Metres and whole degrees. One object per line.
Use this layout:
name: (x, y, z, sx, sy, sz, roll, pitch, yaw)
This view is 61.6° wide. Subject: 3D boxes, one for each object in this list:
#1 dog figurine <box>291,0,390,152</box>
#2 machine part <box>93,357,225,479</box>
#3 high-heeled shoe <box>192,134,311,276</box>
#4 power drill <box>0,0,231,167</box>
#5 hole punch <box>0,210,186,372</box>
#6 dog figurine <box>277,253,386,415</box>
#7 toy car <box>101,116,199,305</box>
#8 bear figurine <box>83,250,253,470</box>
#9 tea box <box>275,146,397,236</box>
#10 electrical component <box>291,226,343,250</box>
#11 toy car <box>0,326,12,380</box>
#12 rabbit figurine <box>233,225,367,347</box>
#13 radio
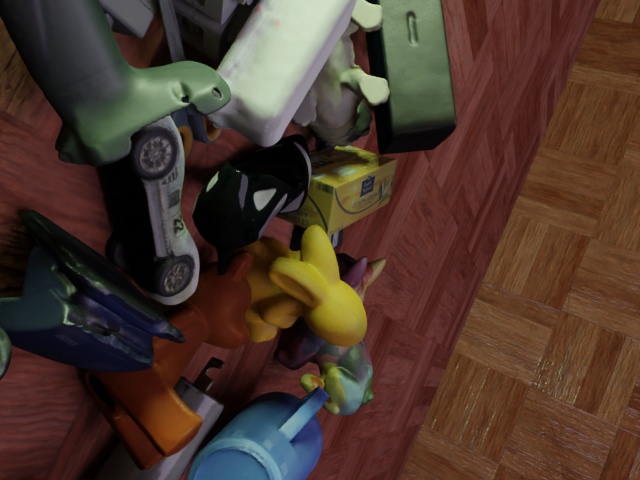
dog figurine: (0.002, -0.192, 0.605, 0.190, 0.121, 0.172, -98, -177, -86)
machine part: (-0.179, 0.230, 0.571, 0.243, 0.079, 0.079, -58, 153, -22)
high-heeled shoe: (-0.051, -0.074, 0.512, 0.145, 0.086, 0.249, 110, 1, -47)
power drill: (-0.120, -0.153, 0.276, 0.232, 0.086, 0.207, -33, 139, -11)
hole punch: (-0.182, 0.055, 0.393, 0.092, 0.116, 0.142, -51, 150, -15)
dog figurine: (0.041, 0.127, 0.816, 0.108, 0.192, 0.219, 7, 118, -57)
toy car: (-0.143, -0.031, 0.440, 0.056, 0.074, 0.201, -38, 141, -42)
bear figurine: (-0.124, 0.107, 0.533, 0.196, 0.132, 0.120, -33, 173, -44)
tea box: (0.019, -0.071, 0.697, 0.169, 0.098, 0.068, -27, 132, -52)
electrical component: (-0.002, -0.002, 0.767, 0.075, 0.048, 0.119, -32, 138, -50)
toy car: (-0.242, 0.097, 0.289, 0.103, 0.109, 0.161, 11, 82, -52)
rabbit figurine: (-0.018, 0.057, 0.640, 0.122, 0.173, 0.162, -42, 149, -36)
radio: (0.097, -0.218, 0.622, 0.131, 0.073, 0.229, 82, 3, -85)
